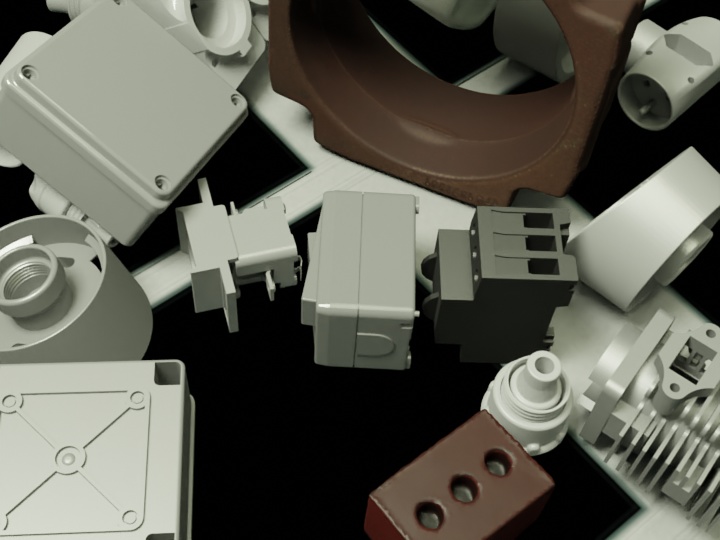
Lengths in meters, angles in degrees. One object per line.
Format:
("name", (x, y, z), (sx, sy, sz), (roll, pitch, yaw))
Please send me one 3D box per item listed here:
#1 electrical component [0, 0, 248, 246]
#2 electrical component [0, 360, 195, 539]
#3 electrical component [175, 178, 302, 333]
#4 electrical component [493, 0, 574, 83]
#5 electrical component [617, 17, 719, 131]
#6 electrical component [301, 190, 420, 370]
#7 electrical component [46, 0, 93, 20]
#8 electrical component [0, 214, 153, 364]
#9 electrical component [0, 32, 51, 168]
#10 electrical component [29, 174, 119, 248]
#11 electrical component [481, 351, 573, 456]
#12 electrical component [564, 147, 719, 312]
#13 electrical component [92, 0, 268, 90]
("electrical component", (-0.137, -0.088, 0.619), (0.109, 0.056, 0.108), (40, 45, -9))
("electrical component", (-0.138, 0.103, 0.524), (0.109, 0.056, 0.108), (-1, 56, -4))
("electrical component", (-0.069, -0.011, 0.615), (0.064, 0.042, 0.081), (-11, 58, -12))
("electrical component", (0.127, -0.183, 0.706), (0.060, 0.108, 0.108), (26, 58, 21))
("electrical component", (0.198, -0.141, 0.717), (0.079, 0.043, 0.077), (40, 63, 22))
("electrical component", (0.000, 0.000, 0.599), (0.061, 0.061, 0.096), (3, 56, -1))
("electrical component", (-0.178, -0.179, 0.719), (0.062, 0.048, 0.048), (8, 56, 9))
("electrical component", (-0.171, 0.020, 0.588), (0.099, 0.064, 0.099), (-6, 52, 8))
("electrical component", (-0.193, -0.100, 0.665), (0.079, 0.044, 0.077), (17, 57, 8))
("electrical component", (-0.163, -0.036, 0.630), (0.061, 0.035, 0.035), (41, 63, 18))
("electrical component", (0.090, 0.065, 0.561), (0.048, 0.062, 0.048), (2, 56, -2))
("electrical component", (0.161, -0.026, 0.608), (0.099, 0.099, 0.064), (-38, 72, -25))
("electrical component", (-0.088, -0.192, 0.695), (0.062, 0.089, 0.150), (-3, 46, 41))
